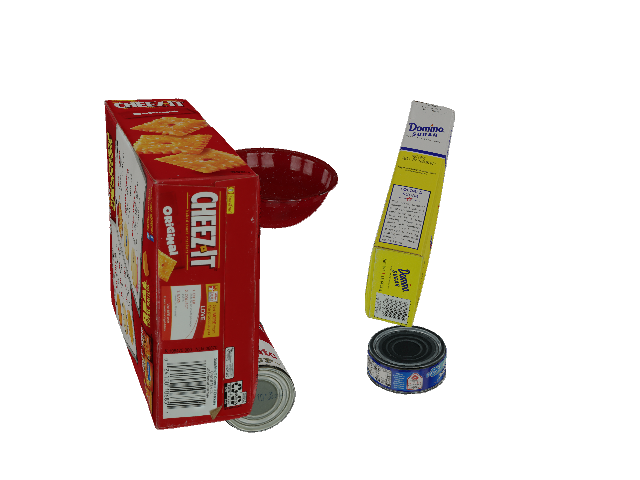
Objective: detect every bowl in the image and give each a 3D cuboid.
[{"bbox_3d":[-0.061,-0.058,1.293,0.162,0.055,0.162,4,26,-2],"label":"bowl"}]

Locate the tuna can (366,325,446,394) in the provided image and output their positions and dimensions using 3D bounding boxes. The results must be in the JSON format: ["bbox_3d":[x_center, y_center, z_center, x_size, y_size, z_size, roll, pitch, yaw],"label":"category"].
[{"bbox_3d":[0.093,0.127,1.147,0.086,0.034,0.086,-1,28,0],"label":"tuna can"}]

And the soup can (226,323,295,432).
[{"bbox_3d":[-0.068,0.115,0.943,0.068,0.068,0.102,0,24,-20],"label":"soup can"}]

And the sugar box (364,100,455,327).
[{"bbox_3d":[0.077,-0.025,0.894,0.048,0.176,0.093,13,-40,8],"label":"sugar box"}]

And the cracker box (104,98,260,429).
[{"bbox_3d":[-0.099,0.004,0.730,0.072,0.164,0.214,-4,21,-17],"label":"cracker box"}]
